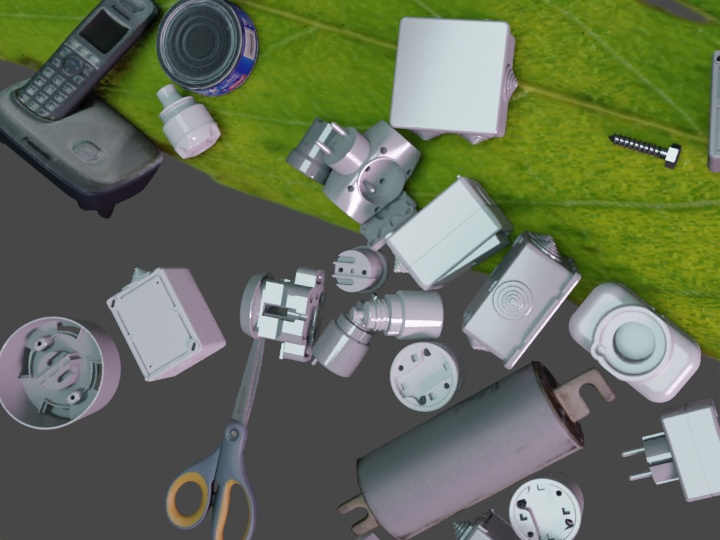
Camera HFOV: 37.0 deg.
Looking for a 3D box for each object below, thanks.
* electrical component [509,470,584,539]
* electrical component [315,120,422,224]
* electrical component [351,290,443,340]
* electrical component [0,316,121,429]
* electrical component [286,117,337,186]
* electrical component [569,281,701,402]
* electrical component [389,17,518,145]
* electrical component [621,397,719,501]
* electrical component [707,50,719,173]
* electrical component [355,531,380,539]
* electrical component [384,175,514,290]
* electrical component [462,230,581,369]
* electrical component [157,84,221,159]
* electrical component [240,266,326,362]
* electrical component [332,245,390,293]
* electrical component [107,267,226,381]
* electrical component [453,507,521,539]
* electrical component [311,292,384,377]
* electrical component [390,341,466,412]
[{"bbox_3d":[0.148,0.186,0.845,0.055,0.047,0.055,0,91,18],"label":"electrical component"},{"bbox_3d":[-0.002,-0.089,0.875,0.077,0.079,0.044,-49,33,6],"label":"electrical component"},{"bbox_3d":[0.032,0.036,0.871,0.078,0.040,0.040,1,91,-14],"label":"electrical component"},{"bbox_3d":[-0.269,0.090,0.969,0.099,0.064,0.099,0,91,18],"label":"electrical component"},{"bbox_3d":[-0.034,-0.100,0.905,0.040,0.040,0.046,34,95,15],"label":"electrical component"},{"bbox_3d":[0.209,0.054,0.818,0.095,0.059,0.053,40,102,14],"label":"electrical component"},{"bbox_3d":[0.076,-0.153,0.864,0.100,0.048,0.099,7,93,18],"label":"electrical component"},{"bbox_3d":[0.238,0.140,0.816,0.077,0.047,0.065,-18,85,17],"label":"electrical component"},{"bbox_3d":[0.290,-0.121,0.792,0.062,0.061,0.096,2,83,18],"label":"electrical component"},{"bbox_3d":[0.017,0.266,0.884,0.089,0.056,0.050,44,103,12],"label":"electrical component"},{"bbox_3d":[0.069,-0.022,0.860,0.096,0.062,0.061,-40,79,14],"label":"electrical component"},{"bbox_3d":[0.121,0.019,0.826,0.048,0.099,0.099,36,101,1],"label":"electrical component"},{"bbox_3d":[-0.154,-0.132,0.939,0.043,0.043,0.062,-35,86,15],"label":"electrical component"},{"bbox_3d":[-0.065,0.034,0.907,0.057,0.058,0.078,10,94,14],"label":"electrical component"},{"bbox_3d":[0.000,0.000,0.891,0.040,0.046,0.040,1,93,17],"label":"electrical component"},{"bbox_3d":[-0.169,0.040,0.938,0.062,0.061,0.096,-31,82,16],"label":"electrical component"},{"bbox_3d":[0.108,0.238,0.851,0.096,0.062,0.061,37,101,14],"label":"electrical component"},{"bbox_3d":[-0.007,0.053,0.897,0.040,0.040,0.078,38,101,14],"label":"electrical component"},{"bbox_3d":[0.057,0.084,0.873,0.055,0.047,0.055,0,91,18],"label":"electrical component"}]
